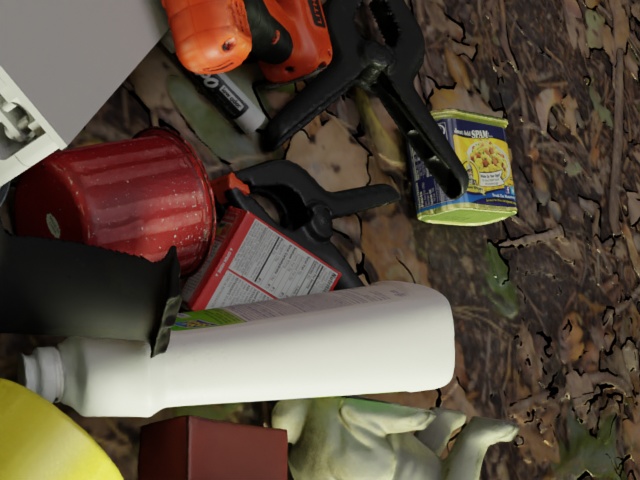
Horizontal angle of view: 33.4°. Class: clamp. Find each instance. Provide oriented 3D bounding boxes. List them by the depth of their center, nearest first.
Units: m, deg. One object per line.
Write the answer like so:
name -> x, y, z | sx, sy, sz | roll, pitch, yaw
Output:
clamp -> -0.005, 0.001, 0.760 | 0.171, 0.039, 0.120 | 13, 62, -37
clamp -> 0.048, -0.129, 0.841 | 0.164, 0.036, 0.210 | 20, 56, -16

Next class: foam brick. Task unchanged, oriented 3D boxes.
foam brick -> -0.064, 0.137, 0.637 | 0.078, 0.051, 0.053 | 18, 64, -41

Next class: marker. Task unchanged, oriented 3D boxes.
marker -> -0.084, -0.121, 0.735 | 0.121, 0.020, 0.020 | 46, 47, -25

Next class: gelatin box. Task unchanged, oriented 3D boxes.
gelatin box -> -0.039, 0.031, 0.698 | 0.089, 0.030, 0.073 | 34, 80, -32

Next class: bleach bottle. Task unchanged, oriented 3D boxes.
bleach bottle -> -0.050, 0.067, 0.631 | 0.250, 0.103, 0.068 | -3, 92, -25

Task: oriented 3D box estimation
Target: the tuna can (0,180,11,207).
tuna can -> -0.208, -0.041, 0.564 | 0.086, 0.034, 0.086 | 18, 64, -42

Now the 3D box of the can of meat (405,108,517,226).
can of meat -> 0.119, -0.059, 0.899 | 0.101, 0.058, 0.084 | 2, 76, -45

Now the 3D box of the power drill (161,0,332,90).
power drill -> -0.059, -0.186, 0.710 | 0.187, 0.057, 0.184 | 9, 68, -68

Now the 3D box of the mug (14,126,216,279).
mug -> -0.121, -0.003, 0.613 | 0.081, 0.093, 0.117 | -15, 124, -43
